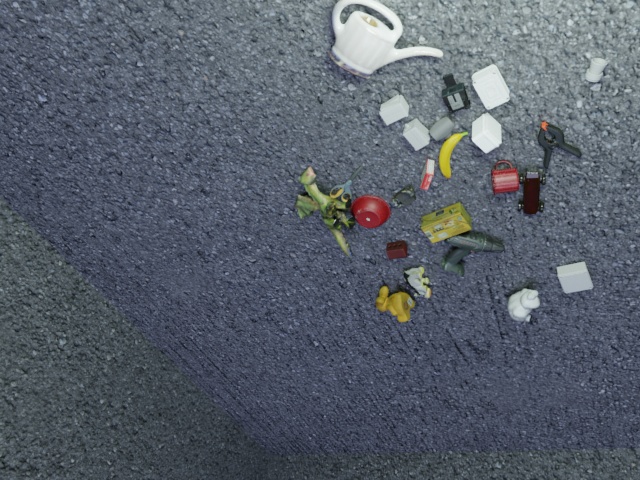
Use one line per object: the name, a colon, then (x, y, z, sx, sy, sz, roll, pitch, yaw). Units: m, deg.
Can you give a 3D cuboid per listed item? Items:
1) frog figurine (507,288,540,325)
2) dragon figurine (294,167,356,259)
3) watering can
frog figurine: (0.840, 0.262, 2.130, 0.124, 0.139, 0.156, 27, 162, 29)
dragon figurine: (0.006, -0.103, 2.051, 0.244, 0.124, 0.401, 19, 135, 35)
watering can: (0.175, -0.578, 1.548, 0.346, 0.106, 0.220, 29, 134, -11)
